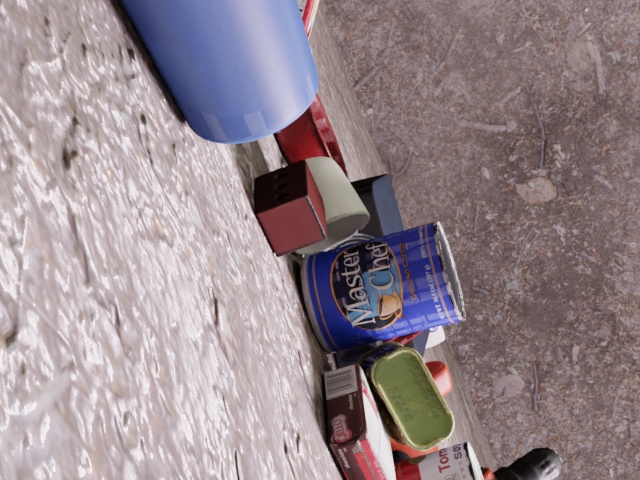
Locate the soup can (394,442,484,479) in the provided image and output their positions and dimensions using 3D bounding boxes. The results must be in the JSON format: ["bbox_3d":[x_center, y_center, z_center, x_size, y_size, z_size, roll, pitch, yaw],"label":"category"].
[{"bbox_3d":[0.105,0.241,1.028,0.068,0.102,0.068,-19,90,-80],"label":"soup can"}]

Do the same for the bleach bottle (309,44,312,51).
[{"bbox_3d":[-0.061,-0.314,1.351,0.103,0.068,0.251,-20,-92,60],"label":"bleach bottle"}]

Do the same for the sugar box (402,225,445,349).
[{"bbox_3d":[0.102,0.076,1.472,0.048,0.093,0.176,-89,157,-67],"label":"sugar box"}]

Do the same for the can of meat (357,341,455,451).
[{"bbox_3d":[0.082,0.149,1.022,0.102,0.057,0.084,61,-7,1],"label":"can of meat"}]

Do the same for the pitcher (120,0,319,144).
[{"bbox_3d":[-0.090,-0.194,0.756,0.149,0.145,0.243,-83,158,-46],"label":"pitcher"}]

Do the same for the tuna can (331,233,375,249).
[{"bbox_3d":[0.041,0.038,1.159,0.034,0.086,0.086,95,-21,-70],"label":"tuna can"}]

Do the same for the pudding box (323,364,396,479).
[{"bbox_3d":[0.037,0.179,0.963,0.113,0.039,0.090,-92,161,-62],"label":"pudding box"}]

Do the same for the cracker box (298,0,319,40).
[{"bbox_3d":[-0.033,-0.267,1.106,0.164,0.072,0.214,-83,-171,-73],"label":"cracker box"}]

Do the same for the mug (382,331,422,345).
[{"bbox_3d":[0.077,0.075,1.205,0.081,0.117,0.093,57,25,14],"label":"mug"}]

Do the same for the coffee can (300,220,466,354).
[{"bbox_3d":[0.063,0.048,1.058,0.102,0.140,0.103,-15,90,-78],"label":"coffee can"}]

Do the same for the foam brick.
[{"bbox_3d":[-0.027,-0.031,0.995,0.078,0.053,0.051,-97,164,-61],"label":"foam brick"}]

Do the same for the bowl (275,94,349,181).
[{"bbox_3d":[-0.020,-0.133,1.283,0.162,0.055,0.162,-22,90,-83],"label":"bowl"}]

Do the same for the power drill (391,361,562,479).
[{"bbox_3d":[0.144,0.222,1.110,0.187,0.184,0.057,58,-15,-6],"label":"power drill"}]
